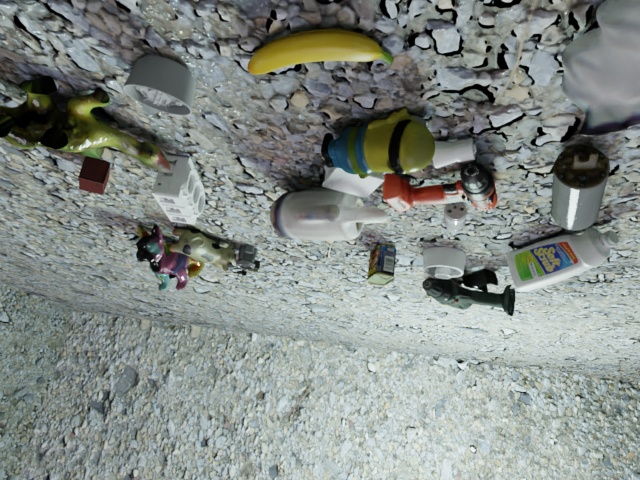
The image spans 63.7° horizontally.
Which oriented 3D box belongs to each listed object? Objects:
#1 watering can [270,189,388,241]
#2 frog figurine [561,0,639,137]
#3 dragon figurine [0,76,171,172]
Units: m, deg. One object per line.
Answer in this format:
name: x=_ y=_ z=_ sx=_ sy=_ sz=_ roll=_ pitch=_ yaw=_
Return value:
watering can: x=0.003 y=-0.050 z=0.995 sx=0.224 sy=0.104 sz=0.348 roll=0 pitch=0 yaw=22
frog figurine: x=0.325 y=-0.204 z=0.538 sx=0.137 sy=0.156 sz=0.125 roll=3 pitch=34 yaw=37
dragon figurine: x=-0.470 y=-0.187 z=0.910 sx=0.410 sy=0.123 sz=0.240 roll=12 pitch=-12 yaw=-4
